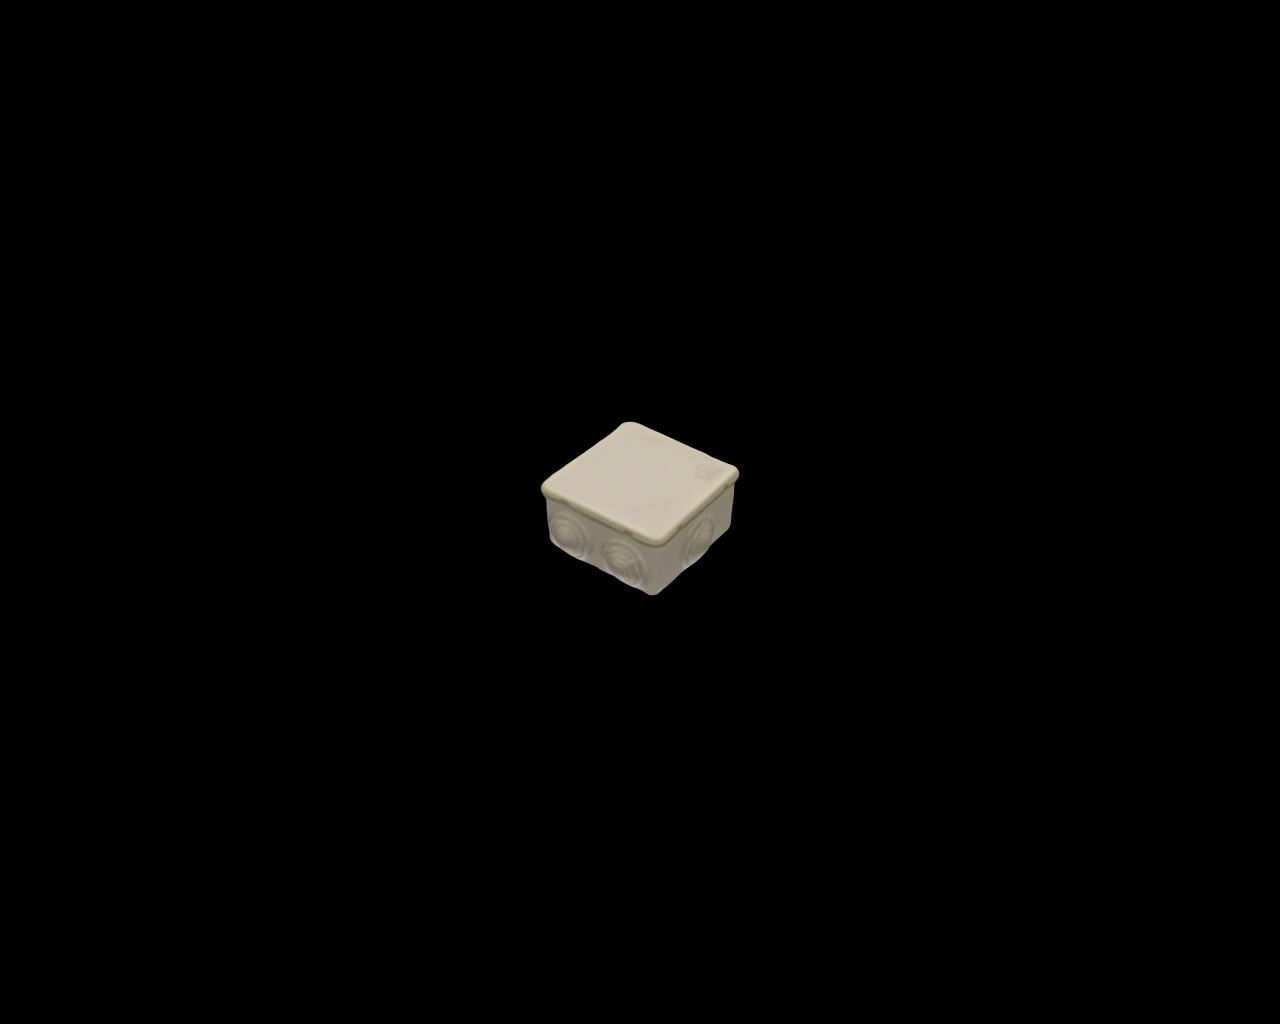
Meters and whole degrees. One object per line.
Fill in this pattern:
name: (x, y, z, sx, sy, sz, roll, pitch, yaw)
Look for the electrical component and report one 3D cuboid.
electrical component: (0.001, -0.003, 0.650, 0.100, 0.048, 0.100, 26, 46, 28)
